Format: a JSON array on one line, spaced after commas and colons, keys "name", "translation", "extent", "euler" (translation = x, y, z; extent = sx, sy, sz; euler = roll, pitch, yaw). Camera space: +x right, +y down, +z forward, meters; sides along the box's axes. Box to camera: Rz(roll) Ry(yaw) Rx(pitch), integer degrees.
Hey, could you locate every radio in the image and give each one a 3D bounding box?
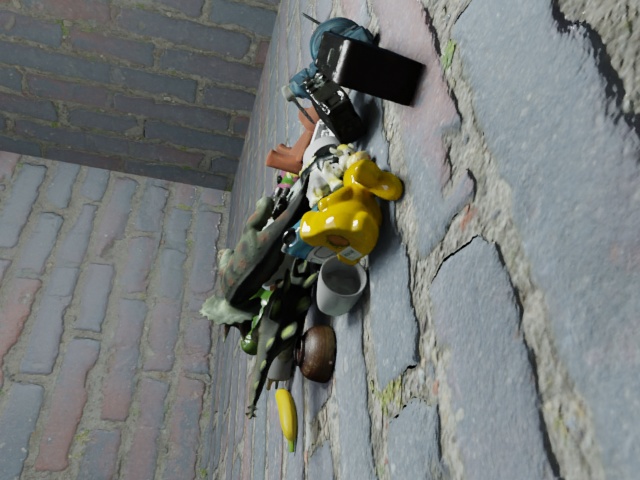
[{"name": "radio", "translation": [0.072, -0.296, 0.912], "extent": [0.230, 0.131, 0.073], "euler": [-113, 38, -64]}]

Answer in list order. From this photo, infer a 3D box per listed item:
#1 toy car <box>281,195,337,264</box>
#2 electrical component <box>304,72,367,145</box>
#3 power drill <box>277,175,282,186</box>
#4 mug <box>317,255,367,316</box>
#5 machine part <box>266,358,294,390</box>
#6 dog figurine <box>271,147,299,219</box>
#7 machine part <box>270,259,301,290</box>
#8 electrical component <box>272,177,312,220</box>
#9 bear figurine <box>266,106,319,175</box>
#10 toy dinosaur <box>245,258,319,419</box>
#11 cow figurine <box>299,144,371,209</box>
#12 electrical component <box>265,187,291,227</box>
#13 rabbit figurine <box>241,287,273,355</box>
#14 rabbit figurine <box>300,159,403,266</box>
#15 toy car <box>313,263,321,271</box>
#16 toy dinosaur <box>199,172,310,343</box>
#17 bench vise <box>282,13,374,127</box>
[{"name": "toy car", "translation": [0.012, -0.009, 0.990], "extent": [0.161, 0.103, 0.109], "euler": [-42, -12, 1]}, {"name": "electrical component", "translation": [0.032, -0.246, 1.043], "extent": [0.115, 0.058, 0.134], "euler": [60, -177, 37]}, {"name": "power drill", "translation": [-0.113, -0.104, 1.595], "extent": [0.207, 0.086, 0.232], "euler": [124, 150, -52]}, {"name": "mug", "translation": [0.031, 0.079, 0.945], "extent": [0.107, 0.081, 0.109], "euler": [109, 171, -51]}, {"name": "machine part", "translation": [-0.092, 0.248, 1.303], "extent": [0.079, 0.079, 0.243], "euler": [-147, 67, -74]}, {"name": "dog figurine", "translation": [-0.069, -0.126, 1.398], "extent": [0.192, 0.108, 0.219], "euler": [-136, 60, -74]}, {"name": "machine part", "translation": [-0.096, 0.085, 1.464], "extent": [0.179, 0.056, 0.179], "euler": [-171, 90, -76]}, {"name": "electrical component", "translation": [-0.050, -0.080, 1.147], "extent": [0.119, 0.047, 0.075], "euler": [-50, 29, 22]}, {"name": "bear figurine", "translation": [-0.038, -0.257, 1.292], "extent": [0.120, 0.132, 0.195], "euler": [-61, -10, -63]}, {"name": "toy dinosaur", "translation": [-0.081, 0.169, 1.129], "extent": [0.198, 0.105, 0.471], "euler": [113, 174, -52]}, {"name": "cow figurine", "translation": [0.027, -0.136, 1.028], "extent": [0.167, 0.068, 0.098], "euler": [-41, 72, 42]}, {"name": "electrical component", "translation": [-0.096, -0.070, 1.139], "extent": [0.063, 0.021, 0.094], "euler": [13, 75, 59]}, {"name": "rabbit figurine", "translation": [-0.151, 0.222, 1.382], "extent": [0.158, 0.121, 0.170], "euler": [72, -143, -51]}, {"name": "rabbit figurine", "translation": [0.057, -0.069, 0.877], "extent": [0.162, 0.122, 0.173], "euler": [-52, 13, 56]}, {"name": "toy car", "translation": [-0.002, -0.004, 1.174], "extent": [0.202, 0.053, 0.089], "euler": [-108, 34, -63]}, {"name": "toy dinosaur", "translation": [-0.133, 0.051, 1.079], "extent": [0.192, 0.131, 0.404], "euler": [-88, 23, -45]}, {"name": "bench vise", "translation": [0.010, -0.391, 1.150], "extent": [0.223, 0.128, 0.241], "euler": [-41, 36, 28]}]
